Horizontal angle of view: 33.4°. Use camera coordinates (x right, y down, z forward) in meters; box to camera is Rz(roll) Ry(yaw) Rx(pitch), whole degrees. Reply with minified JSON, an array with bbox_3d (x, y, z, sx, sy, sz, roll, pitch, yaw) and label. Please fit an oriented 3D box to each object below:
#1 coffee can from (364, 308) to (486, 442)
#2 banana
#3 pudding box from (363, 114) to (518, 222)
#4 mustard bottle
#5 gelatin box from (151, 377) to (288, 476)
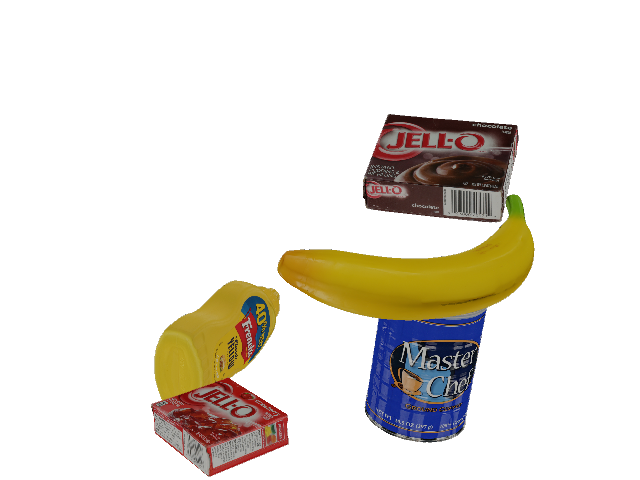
[{"bbox_3d":[0.102,0.110,1.042,0.103,0.140,0.103,6,22,-3],"label":"coffee can"},{"bbox_3d":[0.068,0.019,0.661,0.197,0.037,0.070,-12,47,-34],"label":"banana"},{"bbox_3d":[0.099,-0.060,0.869,0.113,0.039,0.090,8,44,13],"label":"pudding box"},{"bbox_3d":[-0.096,0.095,1.102,0.058,0.096,0.191,12,27,24],"label":"mustard bottle"},{"bbox_3d":[-0.079,0.142,0.830,0.073,0.030,0.089,-16,23,-33],"label":"gelatin box"}]
